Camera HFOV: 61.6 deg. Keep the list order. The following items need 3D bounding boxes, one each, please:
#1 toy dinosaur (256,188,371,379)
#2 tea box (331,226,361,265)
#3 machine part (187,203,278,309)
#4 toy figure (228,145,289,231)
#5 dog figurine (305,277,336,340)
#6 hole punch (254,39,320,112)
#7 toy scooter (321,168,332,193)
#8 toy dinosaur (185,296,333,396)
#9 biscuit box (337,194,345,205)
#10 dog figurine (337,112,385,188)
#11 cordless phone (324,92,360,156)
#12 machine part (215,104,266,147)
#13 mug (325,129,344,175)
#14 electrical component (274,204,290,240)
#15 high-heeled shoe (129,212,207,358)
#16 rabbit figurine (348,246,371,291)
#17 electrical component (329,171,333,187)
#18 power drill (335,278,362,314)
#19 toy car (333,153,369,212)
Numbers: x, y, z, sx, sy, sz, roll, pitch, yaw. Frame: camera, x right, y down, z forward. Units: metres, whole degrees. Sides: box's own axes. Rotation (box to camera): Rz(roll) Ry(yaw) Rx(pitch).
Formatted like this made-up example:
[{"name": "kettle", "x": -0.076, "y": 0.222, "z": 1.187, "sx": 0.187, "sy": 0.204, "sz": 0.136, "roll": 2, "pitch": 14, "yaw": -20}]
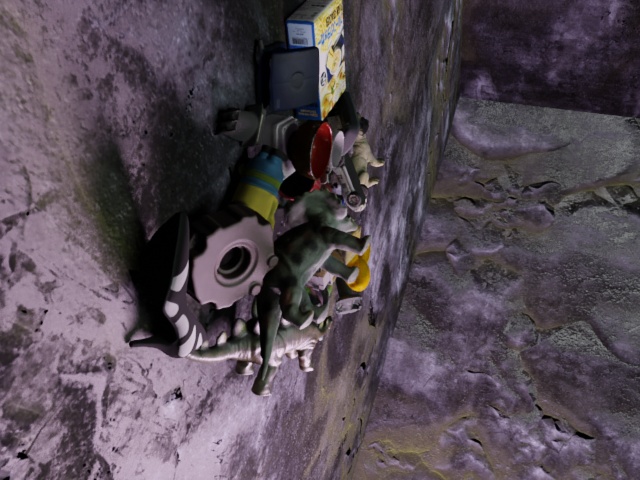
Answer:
[{"name": "toy dinosaur", "x": -0.043, "y": 0.048, "z": 1.005, "sx": 0.405, "sy": 0.192, "sz": 0.131, "roll": -46, "pitch": 156, "yaw": -30}, {"name": "tea box", "x": -0.003, "y": -0.004, "z": 1.217, "sx": 0.098, "sy": 0.170, "sz": 0.068, "roll": -38, "pitch": 136, "yaw": -60}, {"name": "machine part", "x": -0.150, "y": 0.029, "z": 0.884, "sx": 0.179, "sy": 0.056, "sz": 0.179, "roll": -25, "pitch": 132, "yaw": -32}, {"name": "toy figure", "x": -0.119, "y": -0.085, "z": 0.969, "sx": 0.089, "sy": 0.082, "sz": 0.180, "roll": 23, "pitch": 87, "yaw": -52}, {"name": "dog figurine", "x": -0.022, "y": 0.126, "z": 1.354, "sx": 0.191, "sy": 0.109, "sz": 0.219, "roll": 72, "pitch": 31, "yaw": -52}, {"name": "hole punch", "x": -0.060, "y": -0.300, "z": 0.994, "sx": 0.116, "sy": 0.092, "sz": 0.142, "roll": -48, "pitch": 149, "yaw": -50}, {"name": "toy scooter", "x": -0.001, "y": -0.152, "z": 1.283, "sx": 0.135, "sy": 0.075, "sz": 0.183, "roll": -24, "pitch": 120, "yaw": -69}, {"name": "toy dinosaur", "x": -0.107, "y": 0.198, "z": 1.078, "sx": 0.471, "sy": 0.105, "sz": 0.198, "roll": -11, "pitch": 120, "yaw": -53}, {"name": "biscuit box", "x": 0.006, "y": -0.066, "z": 1.374, "sx": 0.203, "sy": 0.059, "sz": 0.062, "roll": -41, "pitch": 139, "yaw": -60}, {"name": "dog figurine", "x": 0.083, "y": -0.234, "z": 1.465, "sx": 0.190, "sy": 0.121, "sz": 0.172, "roll": 56, "pitch": 44, "yaw": -47}, {"name": "cordless phone", "x": 0.057, "y": -0.247, "z": 1.288, "sx": 0.184, "sy": 0.089, "sz": 0.147, "roll": 64, "pitch": 12, "yaw": -57}, {"name": "machine part", "x": -0.131, "y": -0.199, "z": 0.927, "sx": 0.139, "sy": 0.039, "sz": 0.084, "roll": -25, "pitch": 134, "yaw": -70}, {"name": "mug", "x": -0.009, "y": -0.198, "z": 1.172, "sx": 0.109, "sy": 0.107, "sz": 0.081, "roll": 89, "pitch": 24, "yaw": -46}, {"name": "electrical component", "x": -0.107, "y": -0.015, "z": 1.082, "sx": 0.134, "sy": 0.058, "sz": 0.114, "roll": -16, "pitch": 114, "yaw": -70}, {"name": "high-heeled shoe", "x": -0.196, "y": 0.074, "z": 0.802, "sx": 0.145, "sy": 0.086, "sz": 0.248, "roll": 2, "pitch": 120, "yaw": -51}, {"name": "rabbit figurine", "x": 0.064, "y": 0.049, "z": 1.356, "sx": 0.122, "sy": 0.173, "sz": 0.162, "roll": -39, "pitch": 177, "yaw": 29}, {"name": "electrical component", "x": 0.011, "y": -0.154, "z": 1.393, "sx": 0.094, "sy": 0.021, "sz": 0.063, "roll": -27, "pitch": 127, "yaw": -66}, {"name": "power drill", "x": 0.056, "y": 0.090, "z": 1.501, "sx": 0.231, "sy": 0.086, "sz": 0.207, "roll": 87, "pitch": -15, "yaw": -58}, {"name": "toy car", "x": 0.072, "y": -0.169, "z": 1.412, "sx": 0.201, "sy": 0.056, "sz": 0.073, "roll": 66, "pitch": 32, "yaw": -16}]
